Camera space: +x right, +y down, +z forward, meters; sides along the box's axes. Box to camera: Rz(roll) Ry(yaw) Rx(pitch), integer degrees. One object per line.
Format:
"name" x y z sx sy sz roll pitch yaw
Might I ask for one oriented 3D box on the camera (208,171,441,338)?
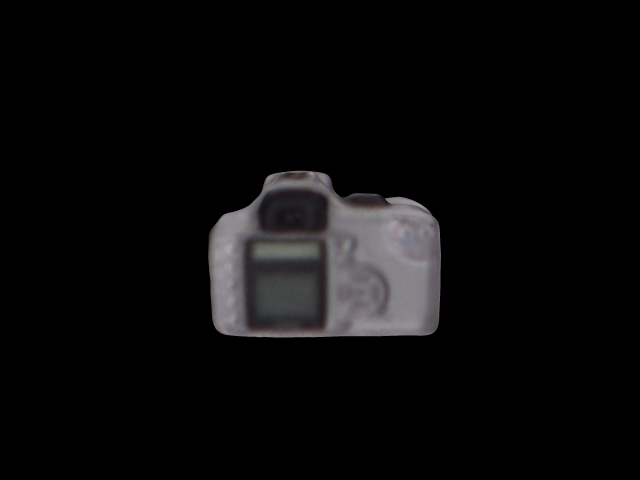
"camera" 0.004 0.001 0.400 0.143 0.101 0.137 0 9 0
